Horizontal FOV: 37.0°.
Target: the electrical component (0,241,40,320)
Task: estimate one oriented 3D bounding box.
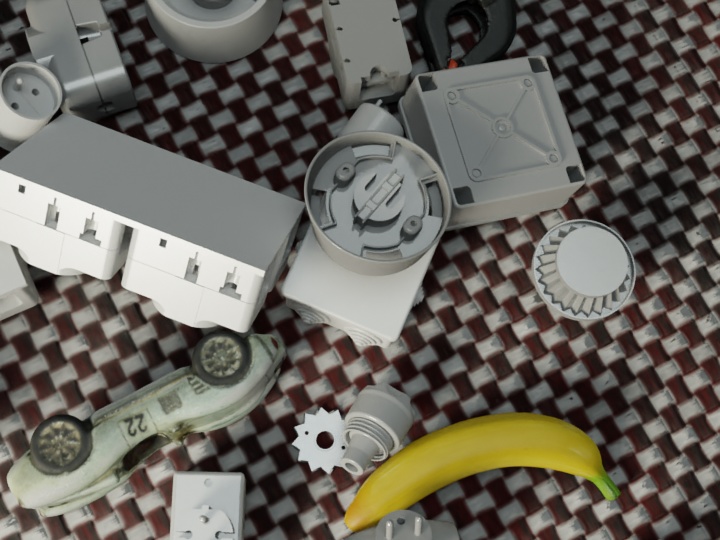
[{"bbox_3d":[-0.312,-0.043,0.757,0.105,0.060,0.186,-24,78,-10],"label":"electrical component"}]

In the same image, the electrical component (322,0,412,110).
[{"bbox_3d":[0.004,-0.174,0.818,0.050,0.055,0.089,-11,76,-7],"label":"electrical component"}]

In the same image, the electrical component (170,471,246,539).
[{"bbox_3d":[-0.101,0.174,0.705,0.047,0.075,0.083,2,75,-4],"label":"electrical component"}]

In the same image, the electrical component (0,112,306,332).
[{"bbox_3d":[-0.144,-0.032,0.737,0.186,0.060,0.105,21,30,2],"label":"electrical component"}]

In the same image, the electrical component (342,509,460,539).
[{"bbox_3d":[0.028,0.185,0.711,0.077,0.079,0.043,-7,48,-6],"label":"electrical component"}]

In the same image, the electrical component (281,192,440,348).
[{"bbox_3d":[0.000,0.000,0.774,0.100,0.048,0.099,23,74,2],"label":"electrical component"}]

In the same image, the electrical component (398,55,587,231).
[{"bbox_3d":[0.096,-0.094,0.795,0.109,0.056,0.108,-12,76,-16],"label":"electrical component"}]

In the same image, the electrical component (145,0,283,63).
[{"bbox_3d":[-0.113,-0.220,0.820,0.108,0.060,0.108,1,74,-4],"label":"electrical component"}]

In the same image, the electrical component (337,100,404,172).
[{"bbox_3d":[-0.001,-0.088,0.803,0.040,0.040,0.078,34,75,5],"label":"electrical component"}]

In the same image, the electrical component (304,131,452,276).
[{"bbox_3d":[0.011,-0.044,0.726,0.099,0.064,0.099,1,74,-4],"label":"electrical component"}]

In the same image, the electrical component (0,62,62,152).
[{"bbox_3d":[-0.247,-0.113,0.773,0.043,0.081,0.043,10,70,-29],"label":"electrical component"}]

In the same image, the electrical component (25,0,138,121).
[{"bbox_3d":[-0.210,-0.160,0.800,0.059,0.053,0.095,-20,77,-9],"label":"electrical component"}]

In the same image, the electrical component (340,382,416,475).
[{"bbox_3d":[0.008,0.112,0.741,0.043,0.043,0.062,31,55,5],"label":"electrical component"}]
